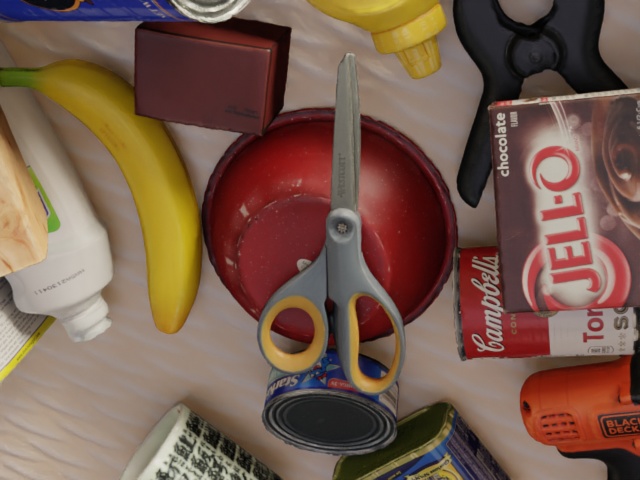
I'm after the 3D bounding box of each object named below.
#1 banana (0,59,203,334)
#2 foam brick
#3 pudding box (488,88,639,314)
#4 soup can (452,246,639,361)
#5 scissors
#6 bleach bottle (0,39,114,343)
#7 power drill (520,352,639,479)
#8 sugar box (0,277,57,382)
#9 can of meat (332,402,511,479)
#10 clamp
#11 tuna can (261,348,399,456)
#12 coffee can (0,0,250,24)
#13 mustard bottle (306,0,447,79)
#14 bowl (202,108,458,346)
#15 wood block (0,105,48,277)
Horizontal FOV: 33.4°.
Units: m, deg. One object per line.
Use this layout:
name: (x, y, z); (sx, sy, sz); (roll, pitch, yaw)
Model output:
banana: (-0.113, -0.035, 0.651); (0.069, 0.037, 0.197); (-26, 112, 5)
foam brick: (-0.061, -0.096, 0.608); (0.078, 0.051, 0.053); (11, 117, 7)
pudding box: (0.137, -0.020, 0.557); (0.090, 0.039, 0.113); (-4, 98, 11)
soup can: (0.131, 0.035, 0.621); (0.102, 0.068, 0.068); (-3, 114, 12)
scissors: (-0.004, 0.001, 0.598); (0.096, 0.016, 0.202); (-9, 112, 15)
bleach bottle: (-0.208, -0.043, 0.654); (0.102, 0.068, 0.251); (-23, 110, 10)
power drill: (0.231, 0.144, 0.642); (0.185, 0.057, 0.187); (-10, 116, 27)
sugar box: (-0.249, 0.010, 0.672); (0.048, 0.093, 0.176); (-29, 105, 22)
can of meat: (0.069, 0.165, 0.701); (0.102, 0.057, 0.084); (-33, 103, 23)
clamp: (0.110, -0.096, 0.581); (0.120, 0.039, 0.171); (-21, 106, 15)
tuna can: (0.007, 0.104, 0.678); (0.086, 0.033, 0.086); (5, 144, 4)
coffee can: (-0.110, -0.161, 0.535); (0.141, 0.102, 0.103); (8, 118, 31)
mustard bottle: (0.020, -0.173, 0.551); (0.096, 0.058, 0.191); (-18, 110, 20)
bowl: (0.000, 0.005, 0.641); (0.162, 0.055, 0.162); (5, 115, 10)
wood block: (-0.222, -0.078, 0.554); (0.090, 0.090, 0.206); (-21, 112, -6)
